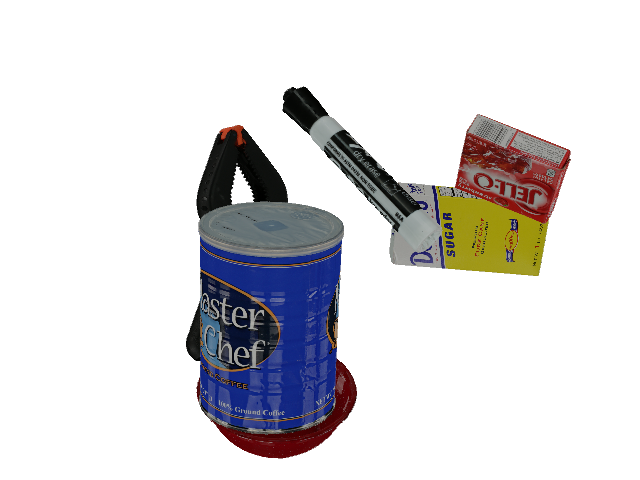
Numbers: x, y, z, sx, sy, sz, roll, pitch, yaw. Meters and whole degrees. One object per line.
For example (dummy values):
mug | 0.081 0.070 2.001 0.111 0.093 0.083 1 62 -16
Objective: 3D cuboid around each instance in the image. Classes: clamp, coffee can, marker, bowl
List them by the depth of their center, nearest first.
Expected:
marker | 0.020 -0.042 0.582 0.121 0.020 0.020 48 22 21
coffee can | -0.037 0.053 0.772 0.103 0.140 0.103 2 19 -1
clamp | -0.058 -0.001 0.994 0.164 0.210 0.036 -4 0 -38
bowl | -0.044 0.171 1.087 0.162 0.055 0.162 1 31 -1

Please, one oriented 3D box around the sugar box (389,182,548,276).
sugar box | 0.173 -0.013 1.250 0.176 0.093 0.048 3 23 -3

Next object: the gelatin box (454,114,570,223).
gelatin box | 0.166 -0.061 0.926 0.089 0.030 0.073 25 -34 16
